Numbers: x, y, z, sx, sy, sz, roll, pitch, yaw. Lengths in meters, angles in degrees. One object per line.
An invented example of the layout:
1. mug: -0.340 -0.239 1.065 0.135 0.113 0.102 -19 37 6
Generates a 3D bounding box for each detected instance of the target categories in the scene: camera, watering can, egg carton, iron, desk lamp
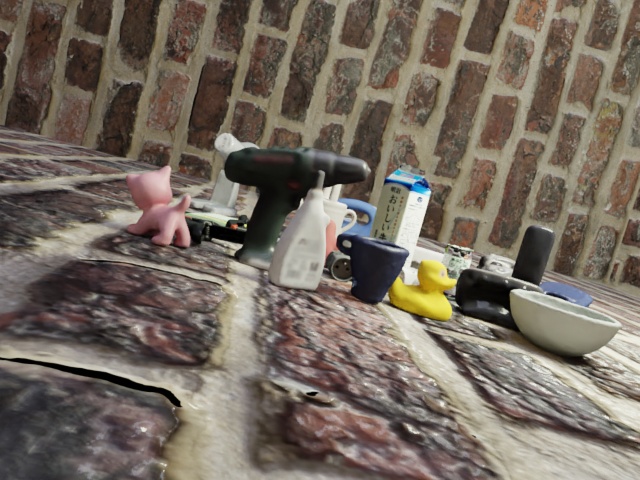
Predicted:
1. camera: 0.432 0.095 1.317 0.137 0.101 0.143 15 6 -1
2. watering can: 0.009 -0.083 1.439 0.173 0.194 0.100 11 7 -36
3. egg carton: 0.242 0.058 1.322 0.150 0.069 0.107 16 6 8
4. iron: 0.067 -0.050 1.539 0.258 0.141 0.119 16 6 7
5. desk lamp: -0.245 -0.175 1.553 0.117 0.213 0.204 17 6 19

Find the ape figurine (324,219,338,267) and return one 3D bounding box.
1. ape figurine: 0.010 0.004 1.118 0.077 0.092 0.076 17 6 18

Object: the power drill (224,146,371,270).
1. power drill: -0.052 -0.053 0.924 0.229 0.208 0.076 16 6 7

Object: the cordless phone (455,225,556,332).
1. cordless phone: 0.328 0.054 1.013 0.147 0.185 0.094 16 6 7

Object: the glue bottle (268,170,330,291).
1. glue bottle: -0.019 -0.015 0.823 0.078 0.173 0.037 11 7 -34

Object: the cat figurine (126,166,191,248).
1. cat figurine: -0.253 -0.060 0.906 0.127 0.118 0.067 19 7 30

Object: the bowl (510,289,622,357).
1. bowl: 0.370 0.136 0.891 0.167 0.075 0.167 15 6 -1

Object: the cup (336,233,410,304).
1. cup: 0.069 0.044 0.881 0.117 0.095 0.092 18 6 22

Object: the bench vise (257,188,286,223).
1. bench vise: -0.096 -0.129 1.476 0.122 0.220 0.207 14 6 -13

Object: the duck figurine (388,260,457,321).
1. duck figurine: 0.164 0.072 0.901 0.104 0.086 0.077 16 6 8

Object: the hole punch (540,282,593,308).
1. hole punch: 0.445 0.128 1.081 0.108 0.091 0.101 21 8 42
